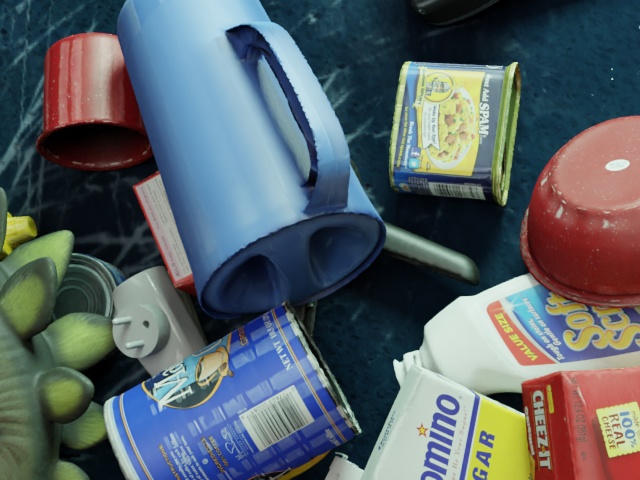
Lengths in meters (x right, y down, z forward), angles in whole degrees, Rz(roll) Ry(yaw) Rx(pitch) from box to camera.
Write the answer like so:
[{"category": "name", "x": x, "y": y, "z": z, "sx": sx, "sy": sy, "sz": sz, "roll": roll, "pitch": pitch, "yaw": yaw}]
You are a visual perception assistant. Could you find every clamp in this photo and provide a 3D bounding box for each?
[{"category": "clamp", "x": -0.005, "y": 0.001, "z": 0.802, "sx": 0.164, "sy": 0.036, "sz": 0.210, "roll": -39, "pitch": 70, "yaw": 3}]

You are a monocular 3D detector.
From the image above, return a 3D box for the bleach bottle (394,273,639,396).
[{"category": "bleach bottle", "x": 0.175, "y": 0.065, "z": 0.732, "sx": 0.251, "sy": 0.068, "sz": 0.102, "roll": -20, "pitch": 71, "yaw": 10}]

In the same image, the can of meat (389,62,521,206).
[{"category": "can of meat", "x": 0.099, "y": -0.080, "z": 0.786, "sx": 0.084, "sy": 0.057, "sz": 0.102, "roll": 6, "pitch": 79, "yaw": 16}]

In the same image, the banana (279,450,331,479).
[{"category": "banana", "x": -0.078, "y": 0.193, "z": 0.763, "sx": 0.197, "sy": 0.070, "sz": 0.037, "roll": -37, "pitch": 117, "yaw": -8}]

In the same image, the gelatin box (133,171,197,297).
[{"category": "gelatin box", "x": -0.101, "y": -0.001, "z": 0.806, "sx": 0.030, "sy": 0.073, "sz": 0.089, "roll": -28, "pitch": 73, "yaw": 5}]

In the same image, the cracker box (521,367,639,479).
[{"category": "cracker box", "x": 0.241, "y": 0.158, "z": 0.650, "sx": 0.213, "sy": 0.072, "sz": 0.164, "roll": -1, "pitch": 77, "yaw": -12}]

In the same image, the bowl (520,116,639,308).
[{"category": "bowl", "x": 0.205, "y": -0.032, "z": 0.709, "sx": 0.162, "sy": 0.055, "sz": 0.162, "roll": -18, "pitch": 40, "yaw": 15}]

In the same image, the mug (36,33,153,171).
[{"category": "mug", "x": -0.164, "y": -0.110, "z": 0.842, "sx": 0.117, "sy": 0.093, "sz": 0.081, "roll": -3, "pitch": 71, "yaw": -4}]

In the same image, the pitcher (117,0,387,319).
[{"category": "pitcher", "x": -0.055, "y": -0.080, "z": 0.745, "sx": 0.149, "sy": 0.144, "sz": 0.243, "roll": -30, "pitch": 65, "yaw": 14}]

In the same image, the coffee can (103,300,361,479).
[{"category": "coffee can", "x": -0.058, "y": 0.118, "z": 0.713, "sx": 0.140, "sy": 0.103, "sz": 0.103, "roll": -30, "pitch": 73, "yaw": 0}]

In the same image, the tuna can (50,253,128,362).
[{"category": "tuna can", "x": -0.190, "y": 0.054, "z": 0.835, "sx": 0.086, "sy": 0.033, "sz": 0.086, "roll": -3, "pitch": 77, "yaw": 13}]

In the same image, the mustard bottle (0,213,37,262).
[{"category": "mustard bottle", "x": -0.319, "y": 0.014, "z": 0.862, "sx": 0.192, "sy": 0.058, "sz": 0.096, "roll": -15, "pitch": 76, "yaw": 10}]

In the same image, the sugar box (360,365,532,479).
[{"category": "sugar box", "x": 0.124, "y": 0.160, "z": 0.702, "sx": 0.176, "sy": 0.048, "sz": 0.093, "roll": 24, "pitch": 88, "yaw": -4}]
